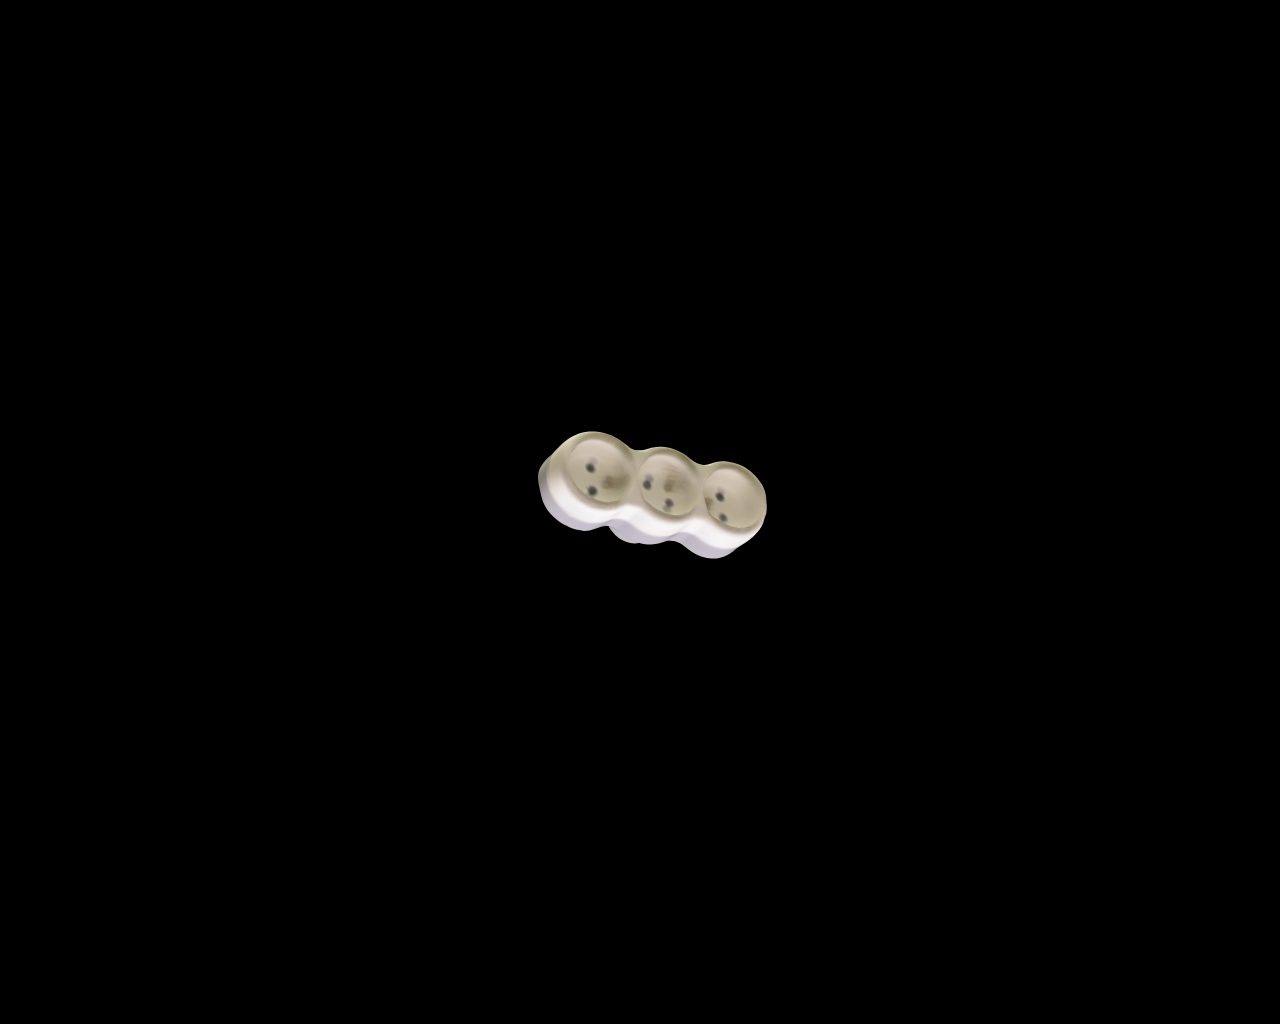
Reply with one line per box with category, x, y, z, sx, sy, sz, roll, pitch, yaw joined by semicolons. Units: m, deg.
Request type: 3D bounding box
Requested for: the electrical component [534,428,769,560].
electrical component;0.001;-0.003;0.650;0.138;0.052;0.073;12;-27;-25
